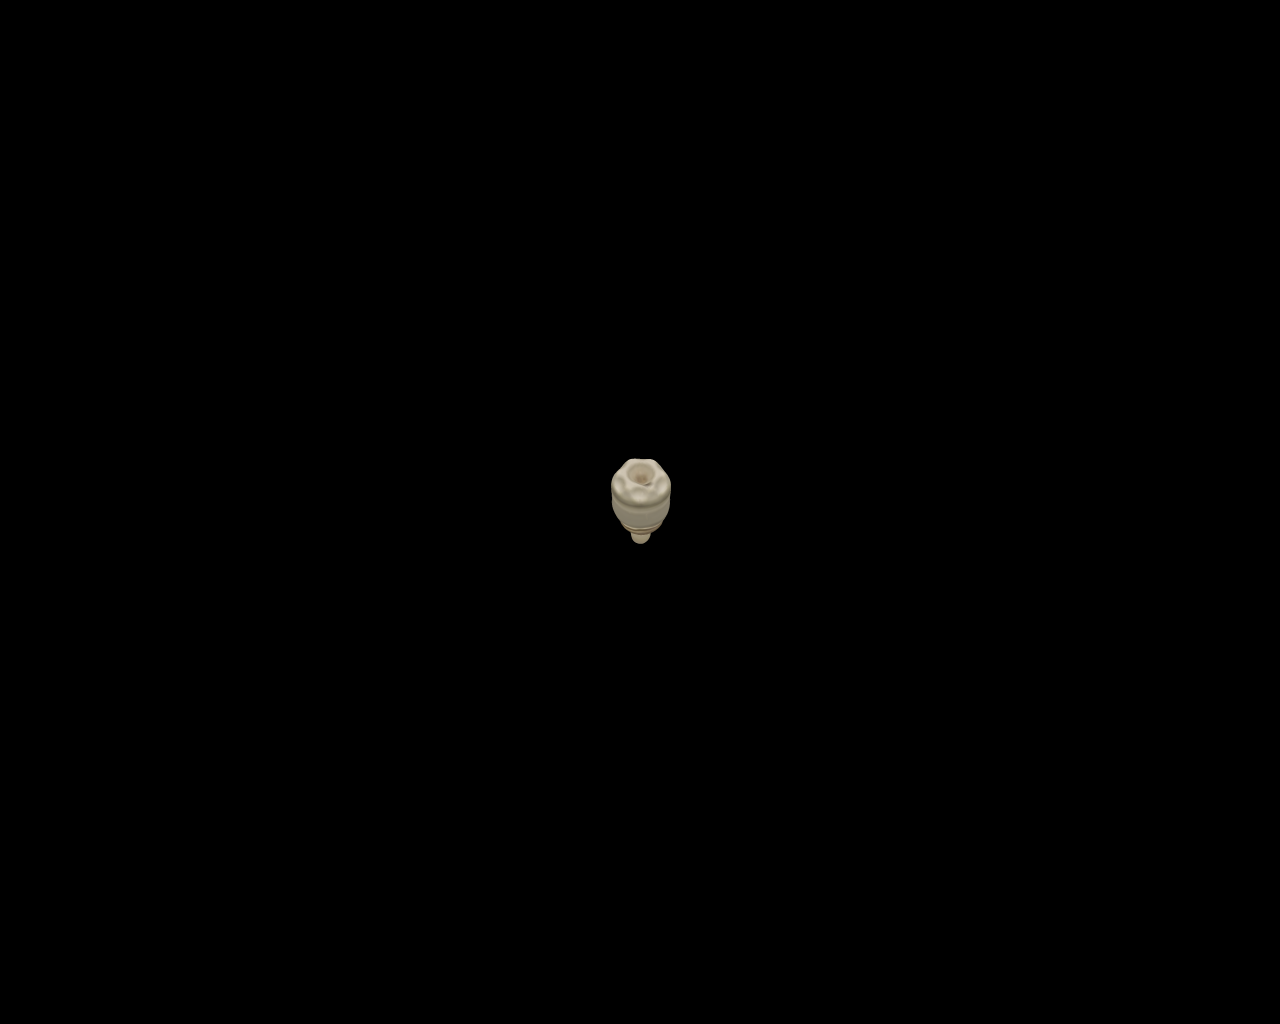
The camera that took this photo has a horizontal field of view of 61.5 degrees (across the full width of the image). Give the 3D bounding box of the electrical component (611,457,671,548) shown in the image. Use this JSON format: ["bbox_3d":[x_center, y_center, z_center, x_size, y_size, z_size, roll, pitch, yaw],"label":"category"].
[{"bbox_3d":[0.001,-0.003,0.650,0.035,0.035,0.061,0,-43,0],"label":"electrical component"}]
